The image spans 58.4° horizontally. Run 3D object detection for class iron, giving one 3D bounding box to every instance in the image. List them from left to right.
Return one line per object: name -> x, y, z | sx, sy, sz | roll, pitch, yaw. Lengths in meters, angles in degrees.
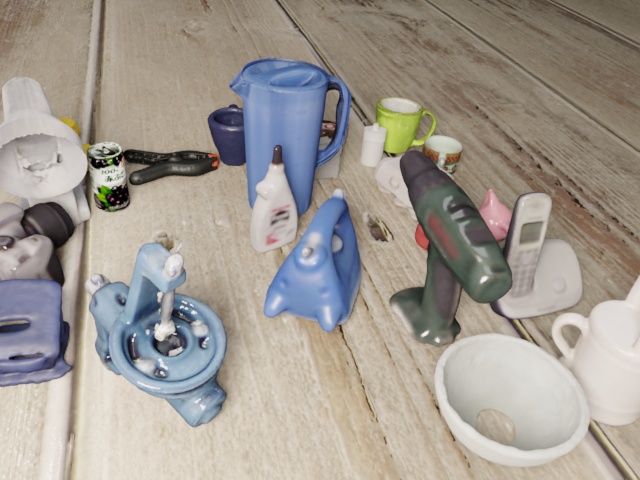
iron -> 0.007, 0.003, 0.804 | 0.118, 0.141, 0.258 | 12, 38, 9

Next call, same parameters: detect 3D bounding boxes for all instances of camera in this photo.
camera -> -0.403, -0.001, 0.787 | 0.142, 0.101, 0.137 | 23, 41, 22

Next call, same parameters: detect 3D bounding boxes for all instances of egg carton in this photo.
egg carton -> 0.167, -0.099, 1.020 | 0.107, 0.069, 0.150 | -18, 43, -28

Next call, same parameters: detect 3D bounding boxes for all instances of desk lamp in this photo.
desk lamp -> -0.412, -0.115, 0.842 | 0.118, 0.214, 0.202 | -14, 41, -24

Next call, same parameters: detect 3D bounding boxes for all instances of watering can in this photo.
watering can -> 0.366, 0.116, 0.661 | 0.173, 0.194, 0.101 | 3, 37, -4

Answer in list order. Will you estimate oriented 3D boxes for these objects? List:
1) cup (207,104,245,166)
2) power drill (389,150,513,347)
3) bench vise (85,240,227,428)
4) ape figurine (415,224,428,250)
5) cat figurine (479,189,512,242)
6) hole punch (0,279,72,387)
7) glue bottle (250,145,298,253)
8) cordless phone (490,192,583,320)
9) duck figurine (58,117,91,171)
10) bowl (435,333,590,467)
cup -> -0.164, -0.196, 1.081 | 0.092, 0.095, 0.117 | -1, 38, -9
power drill -> 0.151, 0.023, 0.742 | 0.076, 0.208, 0.229 | -11, 40, -21
bench vise -> -0.192, 0.083, 0.607 | 0.207, 0.220, 0.122 | 17, 39, 15
ape figurine -> 0.191, -0.032, 0.916 | 0.076, 0.092, 0.077 | -11, 40, -20
cat figurine -> 0.268, -0.030, 0.903 | 0.067, 0.118, 0.128 | 10, 37, 6
hole punch -> -0.348, 0.106, 0.661 | 0.109, 0.091, 0.101 | -5, 38, -13
glue bottle -> -0.067, -0.064, 0.855 | 0.078, 0.173, 0.037 | -25, 47, -34
cordless phone -> 0.308, 0.015, 0.793 | 0.148, 0.185, 0.094 | -10, 40, -19
duck figurine -> -0.445, -0.175, 1.022 | 0.104, 0.086, 0.078 | 20, 39, 18
bowl -> 0.205, 0.189, 0.642 | 0.167, 0.075, 0.167 | 4, 37, -3
